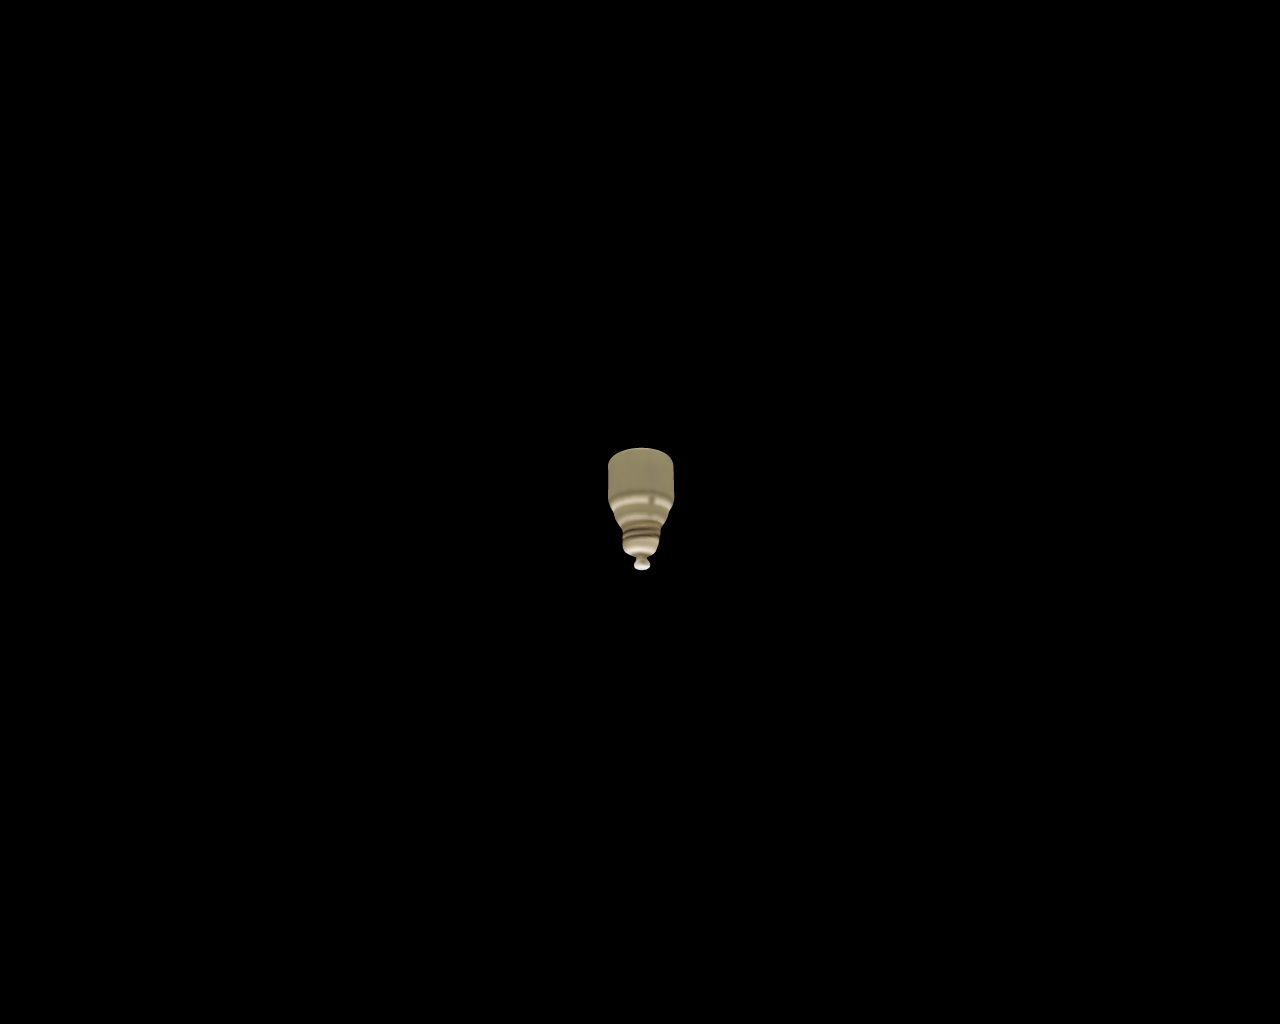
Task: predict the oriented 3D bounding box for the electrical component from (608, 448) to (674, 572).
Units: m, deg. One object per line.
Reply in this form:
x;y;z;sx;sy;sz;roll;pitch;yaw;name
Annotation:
0.001;-0.003;0.650;0.040;0.078;0.040;0;-21;0;electrical component
